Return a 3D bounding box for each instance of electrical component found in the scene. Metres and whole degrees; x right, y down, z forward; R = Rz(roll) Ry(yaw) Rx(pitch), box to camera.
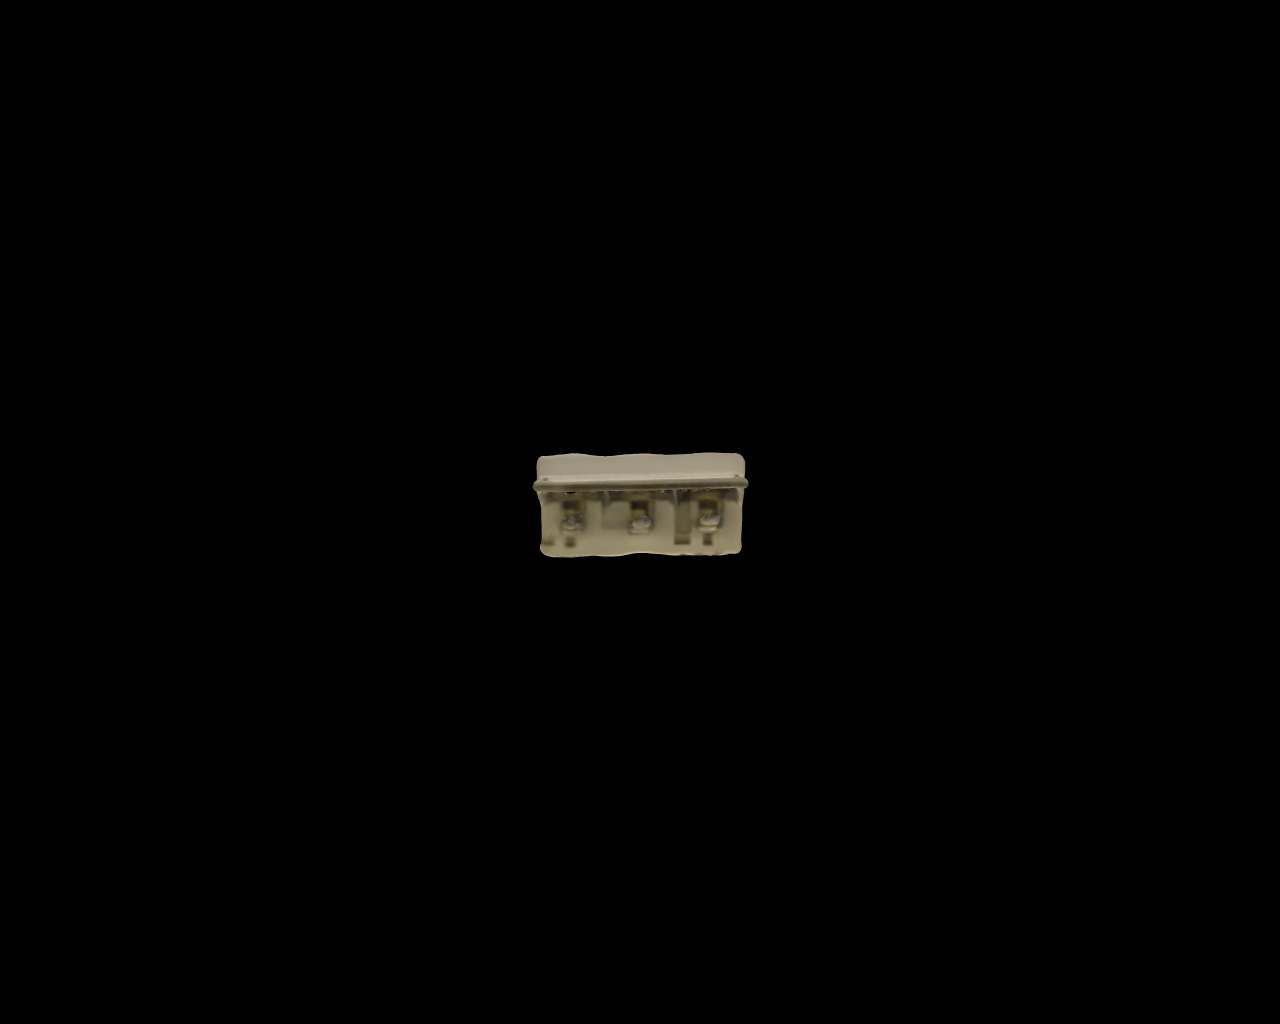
[{"bbox_3d":[0.001,-0.003,0.650,0.121,0.063,0.079,0,0,0],"label":"electrical component"}]
